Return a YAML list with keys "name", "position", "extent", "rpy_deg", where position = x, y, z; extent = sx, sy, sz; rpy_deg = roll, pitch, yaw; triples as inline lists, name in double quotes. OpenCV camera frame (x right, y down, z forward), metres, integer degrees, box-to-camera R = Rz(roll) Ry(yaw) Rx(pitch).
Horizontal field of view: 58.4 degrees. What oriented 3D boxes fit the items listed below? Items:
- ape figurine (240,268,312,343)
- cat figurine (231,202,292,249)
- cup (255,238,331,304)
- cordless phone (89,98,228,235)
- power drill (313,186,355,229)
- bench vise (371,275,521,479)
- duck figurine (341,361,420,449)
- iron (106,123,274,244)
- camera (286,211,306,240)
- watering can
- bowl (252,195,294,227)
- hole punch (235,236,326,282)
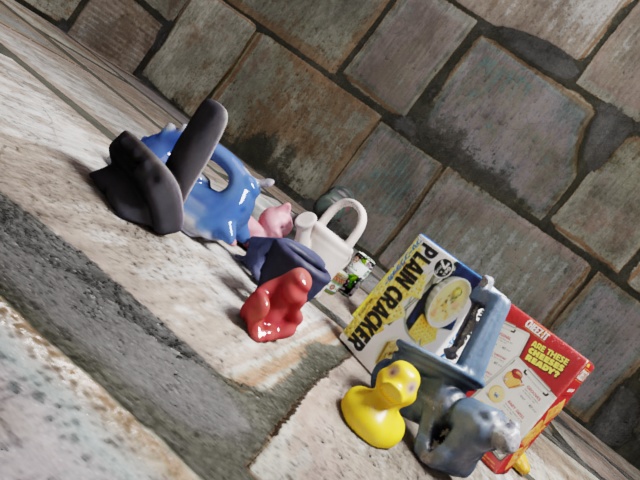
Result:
- name: "ape figurine"
  position: [-0.045, 0.071, 0.668]
  extent: [0.078, 0.092, 0.076]
  rpy_deg: [35, 5, -26]
- name: "cat figurine"
  position: [-0.104, -0.030, 1.035]
  extent: [0.128, 0.117, 0.067]
  rpy_deg: [33, 6, -40]
- name: "cup"
  position: [-0.049, 0.055, 0.771]
  extent: [0.092, 0.095, 0.117]
  rpy_deg: [36, 5, -15]
- name: "cordless phone"
  position: [-0.199, -0.114, 0.750]
  extent: [0.147, 0.185, 0.094]
  rpy_deg: [40, 6, 31]
- name: "power drill"
  position: [-0.002, -0.031, 1.236]
  extent: [0.075, 0.208, 0.230]
  rpy_deg: [38, 5, 2]
- name: "bench vise"
  position: [0.184, 0.162, 0.703]
  extent: [0.206, 0.219, 0.122]
  rpy_deg: [41, 6, 37]
- name: "duck figurine"
  position: [0.077, 0.172, 0.633]
  extent: [0.077, 0.086, 0.105]
  rpy_deg: [39, 5, 15]
- name: "iron"
  position: [-0.201, -0.104, 0.898]
  extent: [0.258, 0.141, 0.119]
  rpy_deg: [38, 5, 6]
- name: "camera"
  position: [-0.037, -0.013, 1.439]
  extent: [0.143, 0.101, 0.137]
  rpy_deg: [37, 5, 1]
- name: "watering can"
  position: [0.011, 0.005, 1.077]
  extent: [0.100, 0.194, 0.173]
  rpy_deg: [39, 5, 18]
- name: "bowl"
  position: [-0.141, -0.052, 1.215]
  extent: [0.167, 0.074, 0.167]
  rpy_deg: [37, 5, -3]
- name: "hole punch"
  position: [-0.062, 0.031, 0.917]
  extent: [0.109, 0.091, 0.100]
  rpy_deg: [33, 6, -39]
